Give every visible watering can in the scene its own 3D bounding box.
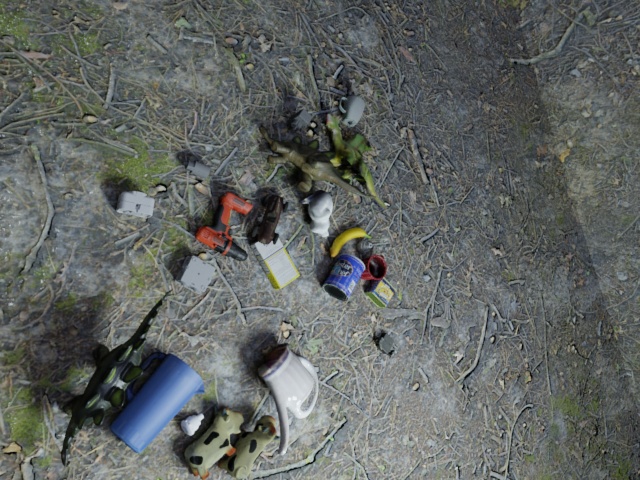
[{"bbox_3d":[-0.104,0.461,1.580,0.103,0.223,0.353,-34,8,27],"label":"watering can"}]

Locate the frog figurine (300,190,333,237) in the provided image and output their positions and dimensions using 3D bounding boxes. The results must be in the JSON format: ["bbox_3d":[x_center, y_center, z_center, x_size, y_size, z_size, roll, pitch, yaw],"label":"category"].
[{"bbox_3d":[0.006,-0.091,1.813,0.123,0.159,0.137,-31,7,-10],"label":"frog figurine"}]

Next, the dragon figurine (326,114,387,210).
[{"bbox_3d":[0.148,-0.318,1.988,0.406,0.248,0.121,43,-39,-21],"label":"dragon figurine"}]
